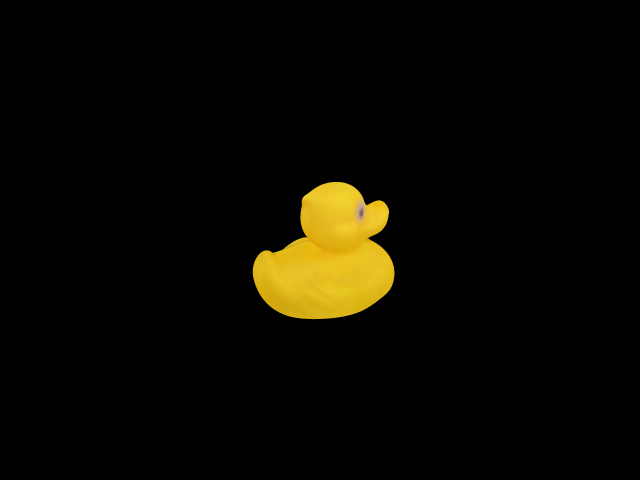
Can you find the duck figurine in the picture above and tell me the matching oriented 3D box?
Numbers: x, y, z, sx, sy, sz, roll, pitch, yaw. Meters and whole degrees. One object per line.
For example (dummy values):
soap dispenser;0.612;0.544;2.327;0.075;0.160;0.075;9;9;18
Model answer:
duck figurine;0.004;0.001;0.400;0.105;0.086;0.077;-11;35;-15
